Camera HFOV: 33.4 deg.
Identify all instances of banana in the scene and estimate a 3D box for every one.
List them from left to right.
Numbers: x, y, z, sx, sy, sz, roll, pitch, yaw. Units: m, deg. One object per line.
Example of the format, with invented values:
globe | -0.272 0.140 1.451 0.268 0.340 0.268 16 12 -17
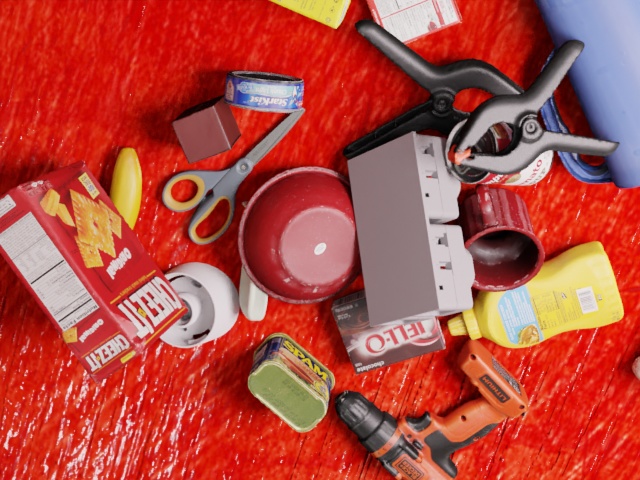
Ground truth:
banana | -0.254 -0.014 1.241 0.069 0.037 0.198 37 106 -7

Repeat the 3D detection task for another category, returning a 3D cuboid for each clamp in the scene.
clamp | 0.126 -0.162 1.151 0.210 0.036 0.164 -1 124 3
clamp | 0.205 -0.124 1.051 0.171 0.039 0.120 -15 94 -8

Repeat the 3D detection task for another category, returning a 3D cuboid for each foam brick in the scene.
foam brick | -0.124 -0.123 1.177 0.053 0.078 0.051 -19 105 10

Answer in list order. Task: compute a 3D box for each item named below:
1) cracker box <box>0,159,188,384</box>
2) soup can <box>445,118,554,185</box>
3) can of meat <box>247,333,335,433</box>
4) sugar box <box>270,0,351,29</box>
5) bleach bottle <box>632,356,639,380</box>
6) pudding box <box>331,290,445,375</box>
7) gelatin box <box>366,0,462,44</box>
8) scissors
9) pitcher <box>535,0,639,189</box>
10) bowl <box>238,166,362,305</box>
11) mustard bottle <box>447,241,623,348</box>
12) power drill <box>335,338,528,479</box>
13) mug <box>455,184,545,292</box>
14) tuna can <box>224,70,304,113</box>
cracker box | -0.247 0.027 1.145 0.072 0.164 0.213 -34 94 17
soup can | 0.191 -0.092 1.128 0.069 0.102 0.068 1 91 47
can of meat | -0.035 0.167 1.248 0.102 0.084 0.057 41 105 -7
sugar box | -0.053 -0.277 1.119 0.176 0.093 0.048 21 107 0
bleach bottle | 0.448 0.059 1.185 0.102 0.068 0.251 22 104 -1
pudding box | 0.080 0.097 1.241 0.113 0.039 0.090 -18 104 10
gelatin box | 0.099 -0.253 1.144 0.089 0.030 0.073 -20 102 11
scissors | -0.107 -0.088 1.217 0.096 0.016 0.202 30 106 -4
pitcher | 0.306 -0.180 1.101 0.149 0.145 0.243 -31 98 -13
bowl | -0.008 0.001 1.186 0.162 0.055 0.162 -4 104 -16
mustard bottle | 0.238 0.073 1.209 0.192 0.058 0.096 -18 118 10
power drill | 0.135 0.202 1.258 0.184 0.057 0.188 43 108 -11
mug | 0.188 -0.012 1.161 0.093 0.081 0.117 -17 128 13
tuna can | -0.060 -0.161 1.156 0.086 0.086 0.034 7 104 3
